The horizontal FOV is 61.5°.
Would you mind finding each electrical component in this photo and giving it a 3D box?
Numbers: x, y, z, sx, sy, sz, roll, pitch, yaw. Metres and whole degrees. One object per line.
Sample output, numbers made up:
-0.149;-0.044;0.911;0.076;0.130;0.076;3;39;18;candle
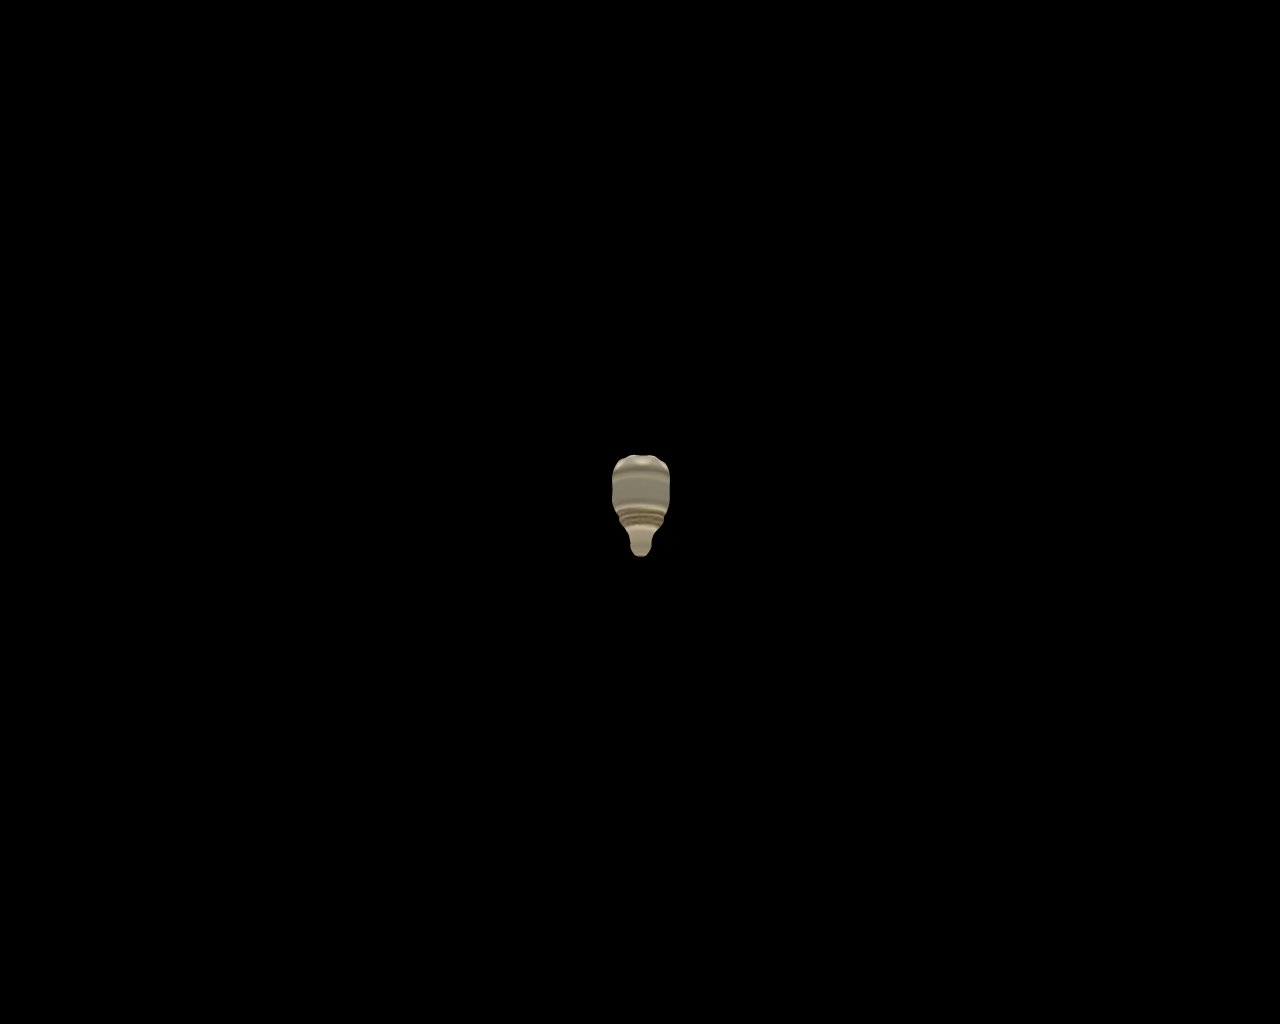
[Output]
0.001;-0.003;0.650;0.035;0.061;0.035;0;-14;0;electrical component
